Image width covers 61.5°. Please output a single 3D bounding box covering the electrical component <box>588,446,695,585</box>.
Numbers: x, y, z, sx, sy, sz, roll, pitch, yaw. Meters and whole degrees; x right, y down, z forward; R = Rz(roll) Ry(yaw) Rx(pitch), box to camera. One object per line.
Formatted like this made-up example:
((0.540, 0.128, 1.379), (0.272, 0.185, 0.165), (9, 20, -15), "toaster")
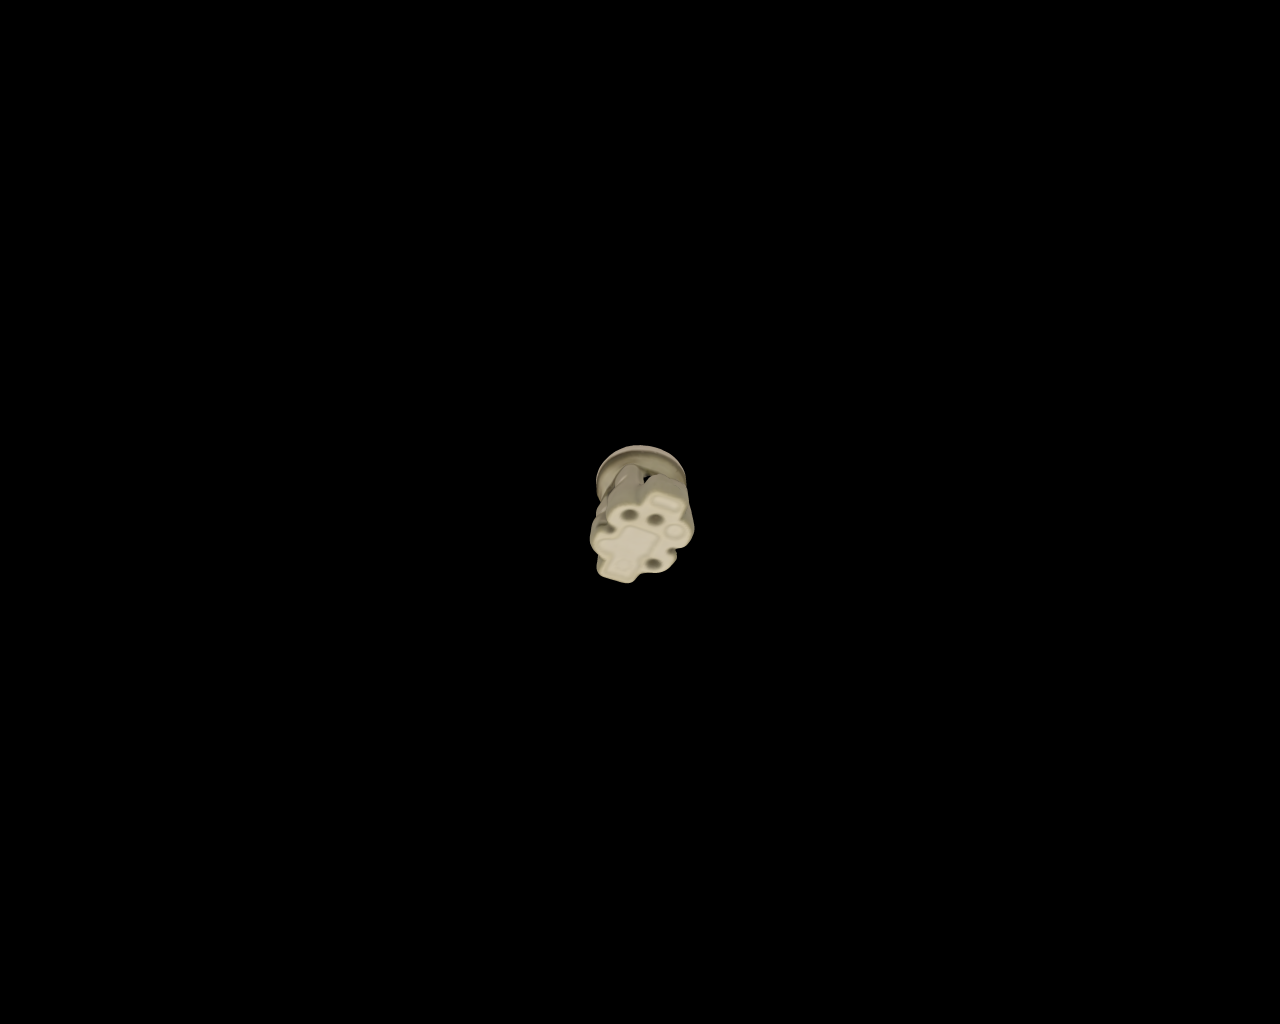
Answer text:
((0.001, -0.003, 0.650), (0.058, 0.057, 0.078), (20, -50, -17), "electrical component")
